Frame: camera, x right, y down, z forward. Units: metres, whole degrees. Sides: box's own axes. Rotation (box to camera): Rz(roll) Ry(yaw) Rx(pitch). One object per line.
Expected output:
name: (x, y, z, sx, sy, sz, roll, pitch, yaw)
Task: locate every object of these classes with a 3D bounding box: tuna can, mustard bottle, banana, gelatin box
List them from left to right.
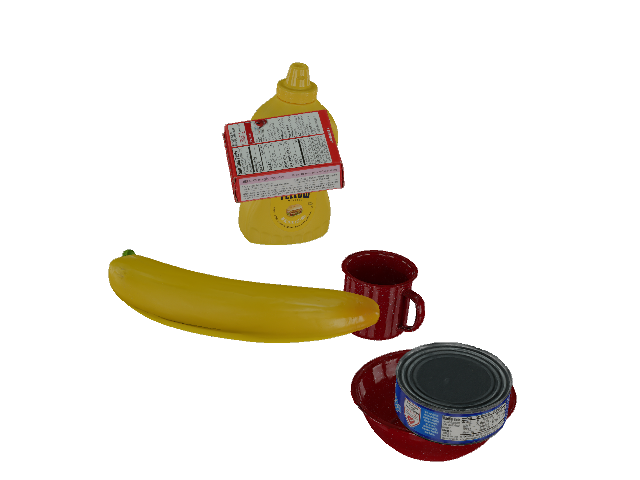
banana: (-0.063, 0.034, 0.678, 0.198, 0.037, 0.069, 13, 33, 24)
gelatin box: (-0.031, -0.068, 0.861, 0.089, 0.030, 0.073, -9, 43, -5)
mustard bottle: (-0.031, -0.090, 1.101, 0.096, 0.192, 0.058, -4, 30, -19)
tuna can: (0.098, 0.113, 0.792, 0.086, 0.034, 0.086, 1, 29, -1)

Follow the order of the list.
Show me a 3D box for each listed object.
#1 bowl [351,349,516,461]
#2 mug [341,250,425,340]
bowl: (0.110, 0.169, 1.054, 0.162, 0.055, 0.162, 0, 24, 0)
mug: (0.078, 0.073, 1.301, 0.117, 0.081, 0.093, 23, 33, 33)
